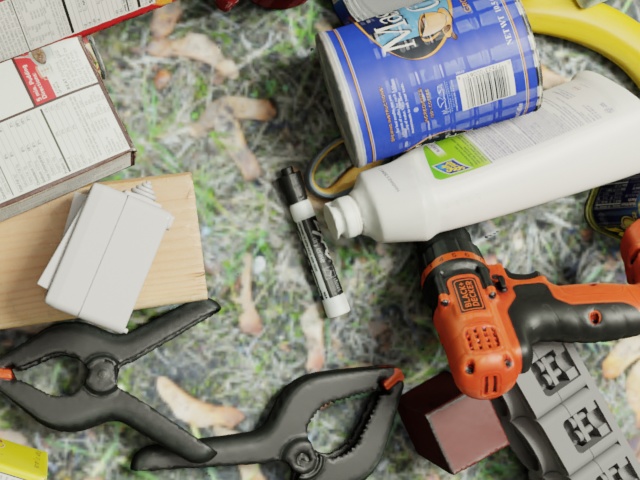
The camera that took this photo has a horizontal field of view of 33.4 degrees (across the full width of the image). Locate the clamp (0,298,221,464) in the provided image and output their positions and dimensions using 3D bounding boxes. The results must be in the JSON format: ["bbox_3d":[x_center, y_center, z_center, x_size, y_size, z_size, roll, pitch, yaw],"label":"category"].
[{"bbox_3d":[-0.150,0.108,0.770,0.171,0.039,0.120,-7,71,-7],"label":"clamp"}]

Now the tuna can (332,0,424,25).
[{"bbox_3d":[0.051,-0.198,0.832,0.086,0.034,0.086,0,89,-14],"label":"tuna can"}]

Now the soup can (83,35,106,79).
[{"bbox_3d":[-0.211,-0.125,0.749,0.102,0.069,0.068,-26,96,-13],"label":"soup can"}]

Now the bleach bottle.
[{"bbox_3d":[0.120,-0.056,0.813,0.250,0.103,0.068,-19,122,-12],"label":"bleach bottle"}]

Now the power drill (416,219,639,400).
[{"bbox_3d":[0.169,0.030,0.784,0.187,0.184,0.057,-10,132,0],"label":"power drill"}]

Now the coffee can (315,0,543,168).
[{"bbox_3d":[0.078,-0.122,0.779,0.140,0.103,0.103,-18,94,-1],"label":"coffee can"}]

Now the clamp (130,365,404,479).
[{"bbox_3d":[-0.026,0.160,0.808,0.164,0.036,0.210,45,82,-8],"label":"clamp"}]

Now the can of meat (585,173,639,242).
[{"bbox_3d":[0.281,-0.021,0.861,0.102,0.084,0.057,23,84,-13],"label":"can of meat"}]

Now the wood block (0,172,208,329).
[{"bbox_3d":[-0.190,0.010,0.742,0.206,0.090,0.091,-7,92,-14],"label":"wood block"}]

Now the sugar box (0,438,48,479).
[{"bbox_3d":[-0.274,0.143,0.718,0.176,0.093,0.048,23,83,-13],"label":"sugar box"}]

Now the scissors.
[{"bbox_3d":[0.084,-0.073,0.848,0.201,0.016,0.096,-27,97,-13],"label":"scissors"}]

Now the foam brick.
[{"bbox_3d":[0.099,0.139,0.818,0.053,0.078,0.051,-27,97,-11],"label":"foam brick"}]

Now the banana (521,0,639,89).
[{"bbox_3d":[0.236,-0.155,0.875,0.197,0.037,0.069,35,80,-11],"label":"banana"}]

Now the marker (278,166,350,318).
[{"bbox_3d":[-0.005,0.001,0.823,0.020,0.020,0.121,-21,94,-13],"label":"marker"}]

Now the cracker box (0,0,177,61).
[{"bbox_3d":[-0.185,-0.217,0.719,0.213,0.072,0.164,-25,63,-12],"label":"cracker box"}]

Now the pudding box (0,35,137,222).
[{"bbox_3d":[-0.187,-0.070,0.686,0.113,0.039,0.090,-25,85,-14],"label":"pudding box"}]

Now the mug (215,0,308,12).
[{"bbox_3d":[-0.032,-0.210,0.786,0.093,0.082,0.117,44,80,-10],"label":"mug"}]
